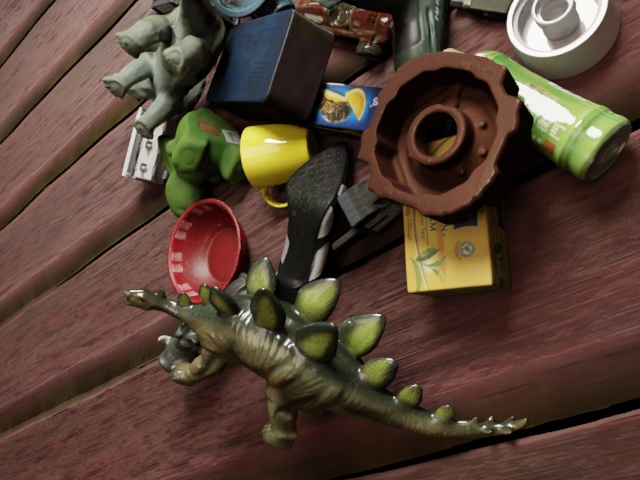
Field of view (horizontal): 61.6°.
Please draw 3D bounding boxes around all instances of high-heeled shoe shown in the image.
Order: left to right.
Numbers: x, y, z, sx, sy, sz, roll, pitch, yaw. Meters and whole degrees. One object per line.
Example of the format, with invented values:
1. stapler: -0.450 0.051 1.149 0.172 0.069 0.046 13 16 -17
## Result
1. high-heeled shoe: -0.001 -0.002 0.725 0.086 0.145 0.249 18 65 34

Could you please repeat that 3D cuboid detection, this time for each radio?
1. radio: -0.078 -0.244 0.770 0.230 0.073 0.131 23 93 55

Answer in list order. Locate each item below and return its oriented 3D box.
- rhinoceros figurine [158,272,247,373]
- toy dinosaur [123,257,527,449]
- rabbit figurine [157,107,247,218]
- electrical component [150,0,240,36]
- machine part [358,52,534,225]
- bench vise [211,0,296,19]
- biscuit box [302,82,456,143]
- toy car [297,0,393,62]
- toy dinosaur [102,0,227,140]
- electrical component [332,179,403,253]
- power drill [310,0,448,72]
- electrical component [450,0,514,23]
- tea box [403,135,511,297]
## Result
1. rhinoceros figurine: -0.148 0.126 0.765 0.190 0.112 0.073 -40 62 14
2. toy dinosaur: -0.019 0.141 0.617 0.472 0.105 0.198 23 123 7
3. rabbit figurine: -0.210 -0.117 0.860 0.159 0.121 0.170 56 128 34
4. electrical component: -0.218 -0.393 0.906 0.115 0.134 0.058 3 84 35
5. machine part: 0.126 -0.104 0.554 0.179 0.056 0.179 -9 76 37
6. bench vise: -0.139 -0.422 0.800 0.129 0.240 0.223 -31 80 24
7. biscuit box: 0.072 -0.159 0.688 0.203 0.062 0.059 17 92 38
8. toy car: 0.029 -0.312 0.759 0.202 0.053 0.089 29 102 36
9. toy dinosaur: -0.210 -0.284 0.811 0.405 0.131 0.192 -22 29 49
10. electrical component: 0.060 -0.036 0.667 0.119 0.074 0.048 -39 61 27
11. power drill: 0.076 -0.317 0.629 0.086 0.207 0.232 -5 85 41
12. electrical component: 0.208 -0.301 0.626 0.102 0.045 0.078 36 101 36
13. tea box: 0.149 -0.025 0.600 0.098 0.068 0.169 -12 73 35
